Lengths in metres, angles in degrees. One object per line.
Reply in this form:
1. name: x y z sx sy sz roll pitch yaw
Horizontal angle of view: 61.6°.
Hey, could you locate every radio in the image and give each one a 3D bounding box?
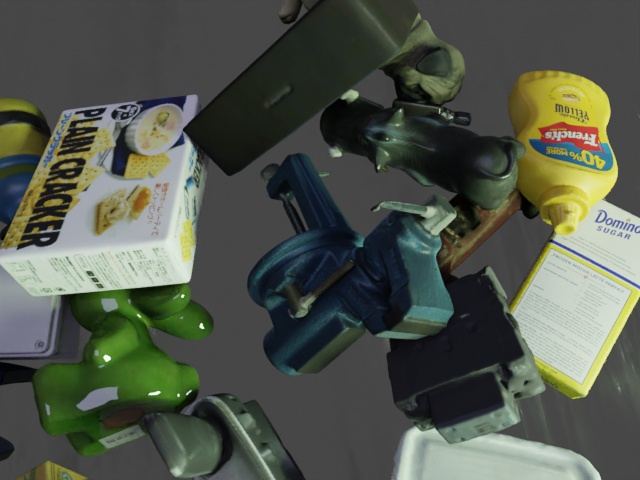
1. radio: -0.019 -0.163 0.514 0.073 0.230 0.131 48 40 -20

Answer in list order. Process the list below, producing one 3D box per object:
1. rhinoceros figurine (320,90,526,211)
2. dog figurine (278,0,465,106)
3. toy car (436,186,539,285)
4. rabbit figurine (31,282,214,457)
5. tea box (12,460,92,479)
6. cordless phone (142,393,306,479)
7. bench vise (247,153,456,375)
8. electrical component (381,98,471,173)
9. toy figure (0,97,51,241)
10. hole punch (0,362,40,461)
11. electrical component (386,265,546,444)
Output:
1. rhinoceros figurine: 0.088 -0.082 0.492 0.191 0.112 0.073 26 112 27
2. dog figurine: 0.068 -0.234 0.561 0.191 0.172 0.121 33 90 23
3. toy car: 0.148 -0.020 0.540 0.202 0.053 0.089 -41 69 -6
4. rabbit figurine: -0.190 0.090 0.515 0.159 0.121 0.170 -23 56 -5
5. tea box: -0.211 0.280 0.433 0.068 0.098 0.170 -31 46 -5
6. cordless phone: -0.074 0.191 0.429 0.089 0.184 0.147 -34 71 -9
7. bench vise: 0.007 0.000 0.491 0.129 0.223 0.241 3 46 -37
8. electrical component: 0.100 -0.107 0.567 0.102 0.045 0.078 17 114 8
9. toy figure: -0.335 -0.079 0.603 0.089 0.082 0.180 -26 66 -14
10. hole punch: -0.339 0.146 0.507 0.116 0.142 0.092 25 78 0
11. electrical component: 0.118 0.100 0.456 0.115 0.058 0.134 -29 36 18
